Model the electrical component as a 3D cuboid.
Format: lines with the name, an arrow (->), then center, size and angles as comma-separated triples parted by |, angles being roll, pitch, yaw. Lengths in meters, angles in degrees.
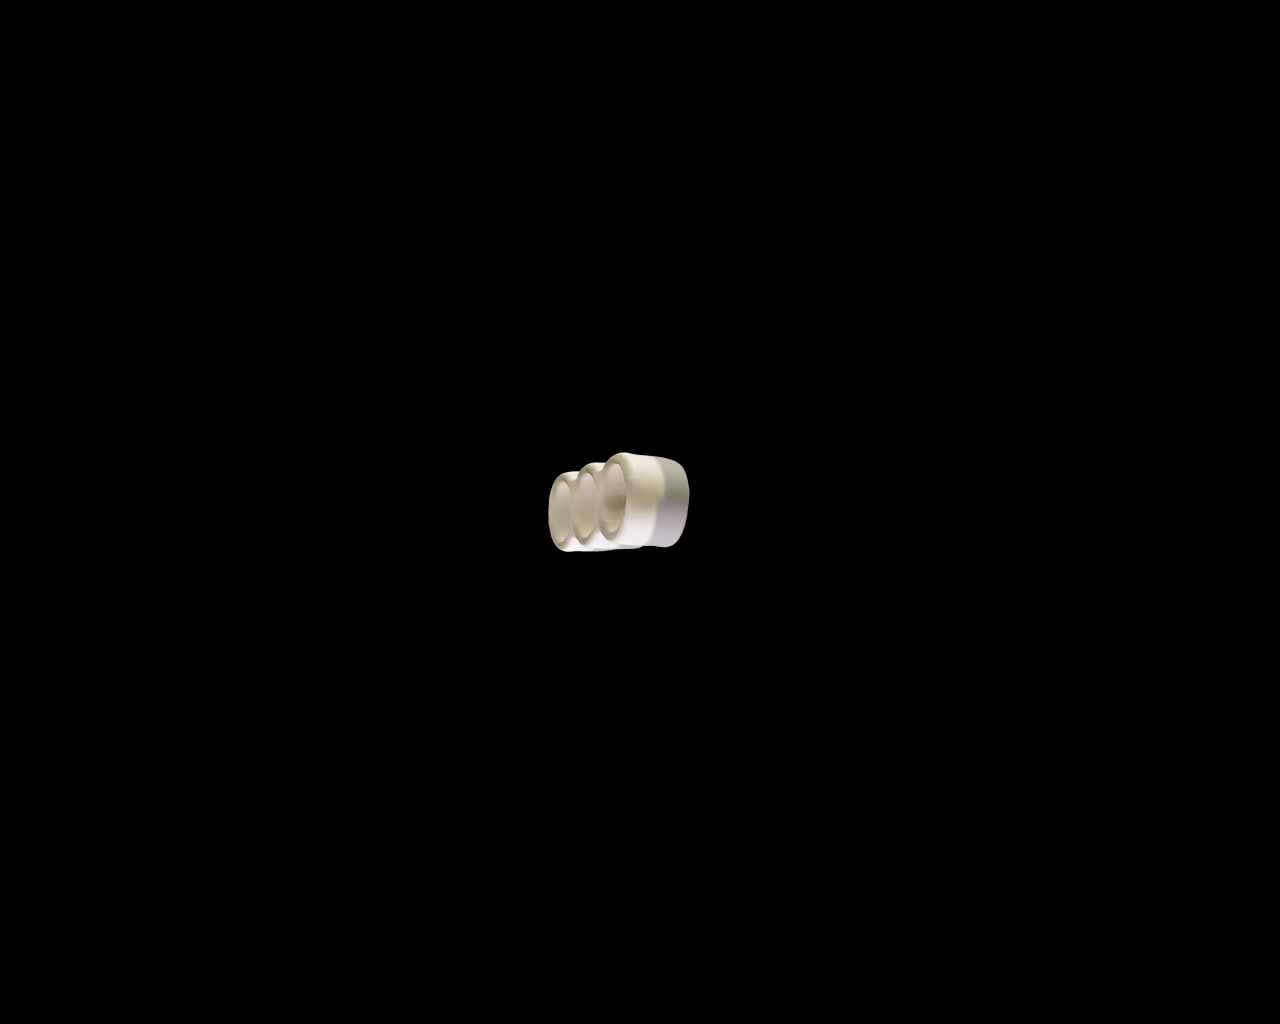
electrical component -> 0.001, -0.003, 0.650 | 0.074, 0.052, 0.138 | 2, -5, -24
